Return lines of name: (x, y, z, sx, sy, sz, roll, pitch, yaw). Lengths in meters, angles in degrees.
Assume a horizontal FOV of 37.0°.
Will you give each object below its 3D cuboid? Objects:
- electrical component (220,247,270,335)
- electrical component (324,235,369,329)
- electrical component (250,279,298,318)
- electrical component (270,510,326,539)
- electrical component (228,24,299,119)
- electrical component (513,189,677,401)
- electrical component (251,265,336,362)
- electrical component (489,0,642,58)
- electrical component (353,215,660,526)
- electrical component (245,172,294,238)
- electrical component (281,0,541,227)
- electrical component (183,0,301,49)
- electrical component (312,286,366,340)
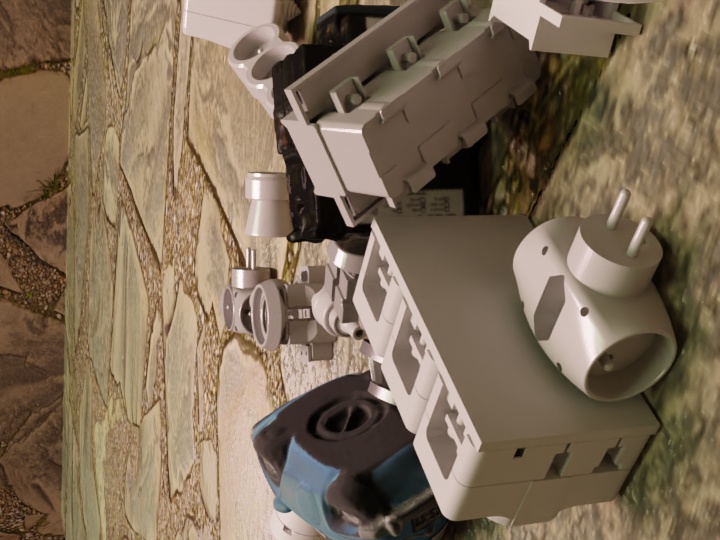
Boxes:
electrical component: (-0.104, 0.018, 1.026, 0.077, 0.044, 0.079, -164, 73, -68)
electrical component: (0.000, 0.000, 0.749, 0.066, 0.048, 0.055, -116, 24, -47)
electrical component: (-0.071, 0.036, 0.949, 0.046, 0.040, 0.040, 53, 141, 46)
electrical component: (-0.041, 0.190, 0.862, 0.055, 0.055, 0.047, -119, 37, -50)
electrical component: (-0.051, -0.139, 0.862, 0.073, 0.052, 0.138, 53, 178, -41)
electrical component: (0.107, 0.003, 0.469, 0.077, 0.043, 0.079, -114, 30, -44)
electrical component: (-0.055, 0.036, 0.879, 0.058, 0.057, 0.078, 170, 97, -69)
electrical component: (0.094, -0.136, 0.494, 0.081, 0.042, 0.063, -125, 42, -54)
electrical component: (0.062, 0.044, 0.524, 0.150, 0.089, 0.061, -114, 30, -44)
electrical component: (-0.080, -0.058, 0.953, 0.045, 0.045, 0.055, -159, 69, -68)
electrical component: (0.030, -0.086, 0.541, 0.063, 0.121, 0.078, 14, 137, 49)
electrical component: (-0.099, -0.224, 0.929, 0.061, 0.096, 0.061, -70, -8, -58)
electrical component: (-0.012, 0.034, 0.798, 0.061, 0.035, 0.035, -136, 48, -58)
